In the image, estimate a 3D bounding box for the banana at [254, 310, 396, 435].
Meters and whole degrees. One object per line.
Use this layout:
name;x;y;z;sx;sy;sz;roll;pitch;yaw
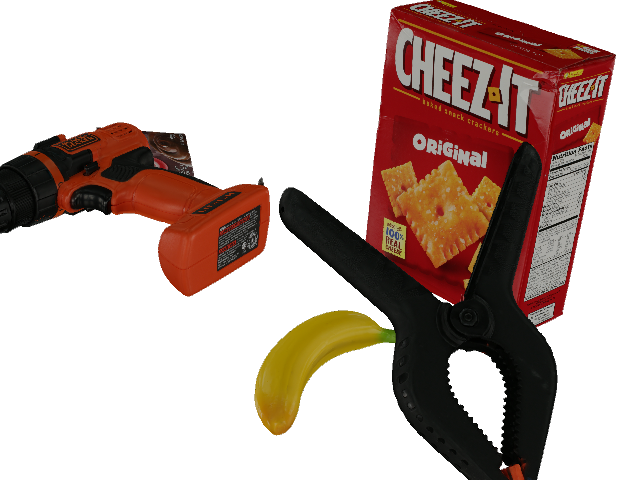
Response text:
banana;-0.004;0.093;0.839;0.070;0.037;0.197;11;23;30

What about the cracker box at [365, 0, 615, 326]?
cracker box;0.118;-0.057;0.811;0.071;0.214;0.164;-20;36;-38

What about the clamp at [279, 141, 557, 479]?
clamp;0.068;0.045;0.607;0.164;0.210;0.036;-6;-19;-11

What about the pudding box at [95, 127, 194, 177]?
pudding box;-0.172;-0.070;1.028;0.090;0.039;0.113;4;25;-14

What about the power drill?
power drill;-0.146;-0.024;0.770;0.188;0.057;0.184;23;35;27
